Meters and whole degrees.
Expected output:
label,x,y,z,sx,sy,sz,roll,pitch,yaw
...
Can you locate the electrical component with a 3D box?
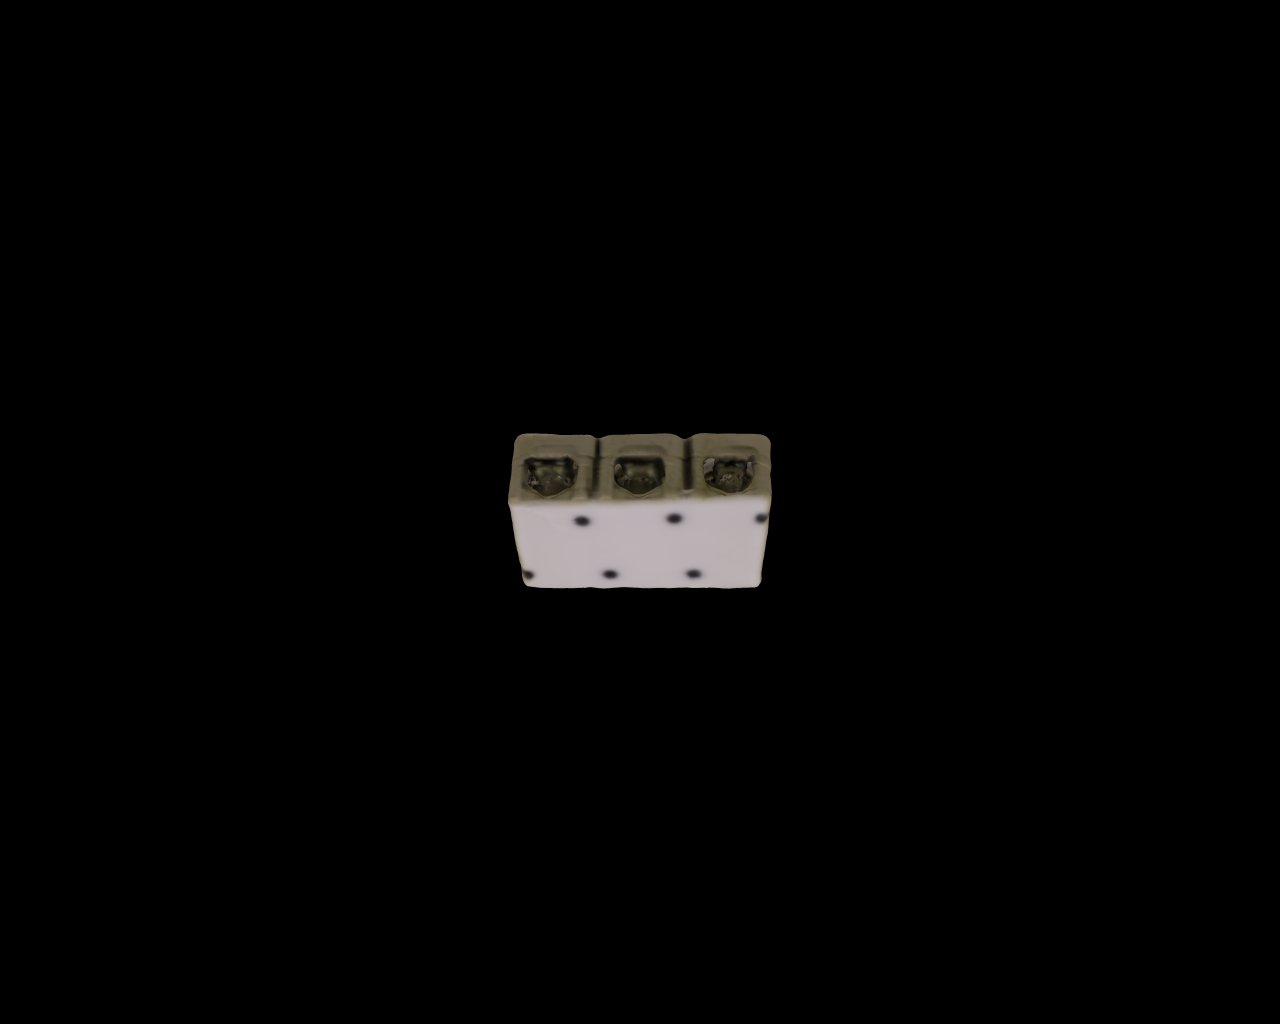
label,x,y,z,sx,sy,sz,roll,pitch,yaw
electrical component,0.001,-0.003,0.650,0.150,0.062,0.089,0,-39,0
